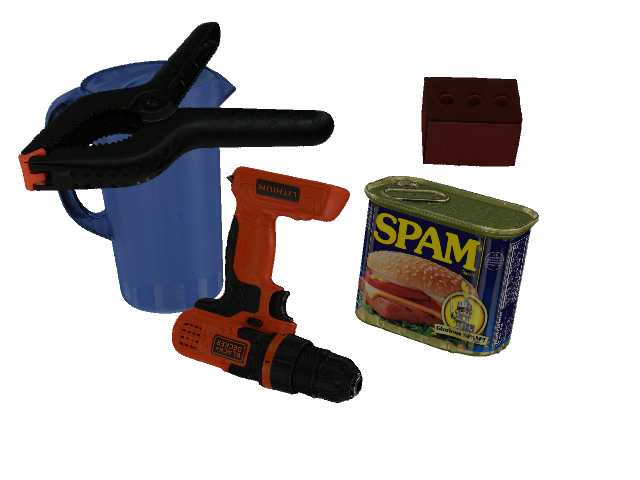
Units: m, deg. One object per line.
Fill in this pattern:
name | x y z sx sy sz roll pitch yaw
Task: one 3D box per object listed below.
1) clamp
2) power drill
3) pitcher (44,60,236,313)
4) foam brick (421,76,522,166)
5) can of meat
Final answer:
clamp | -0.106 -0.081 0.750 0.209 0.036 0.165 -32 50 -30
power drill | -0.033 0.037 0.941 0.185 0.187 0.057 14 1 21
pitcher | -0.171 -0.052 1.076 0.149 0.243 0.144 10 26 27
foam brick | 0.122 -0.096 0.869 0.078 0.053 0.051 1 -41 2
can of meat | 0.072 0.015 0.645 0.102 0.084 0.057 18 23 29
